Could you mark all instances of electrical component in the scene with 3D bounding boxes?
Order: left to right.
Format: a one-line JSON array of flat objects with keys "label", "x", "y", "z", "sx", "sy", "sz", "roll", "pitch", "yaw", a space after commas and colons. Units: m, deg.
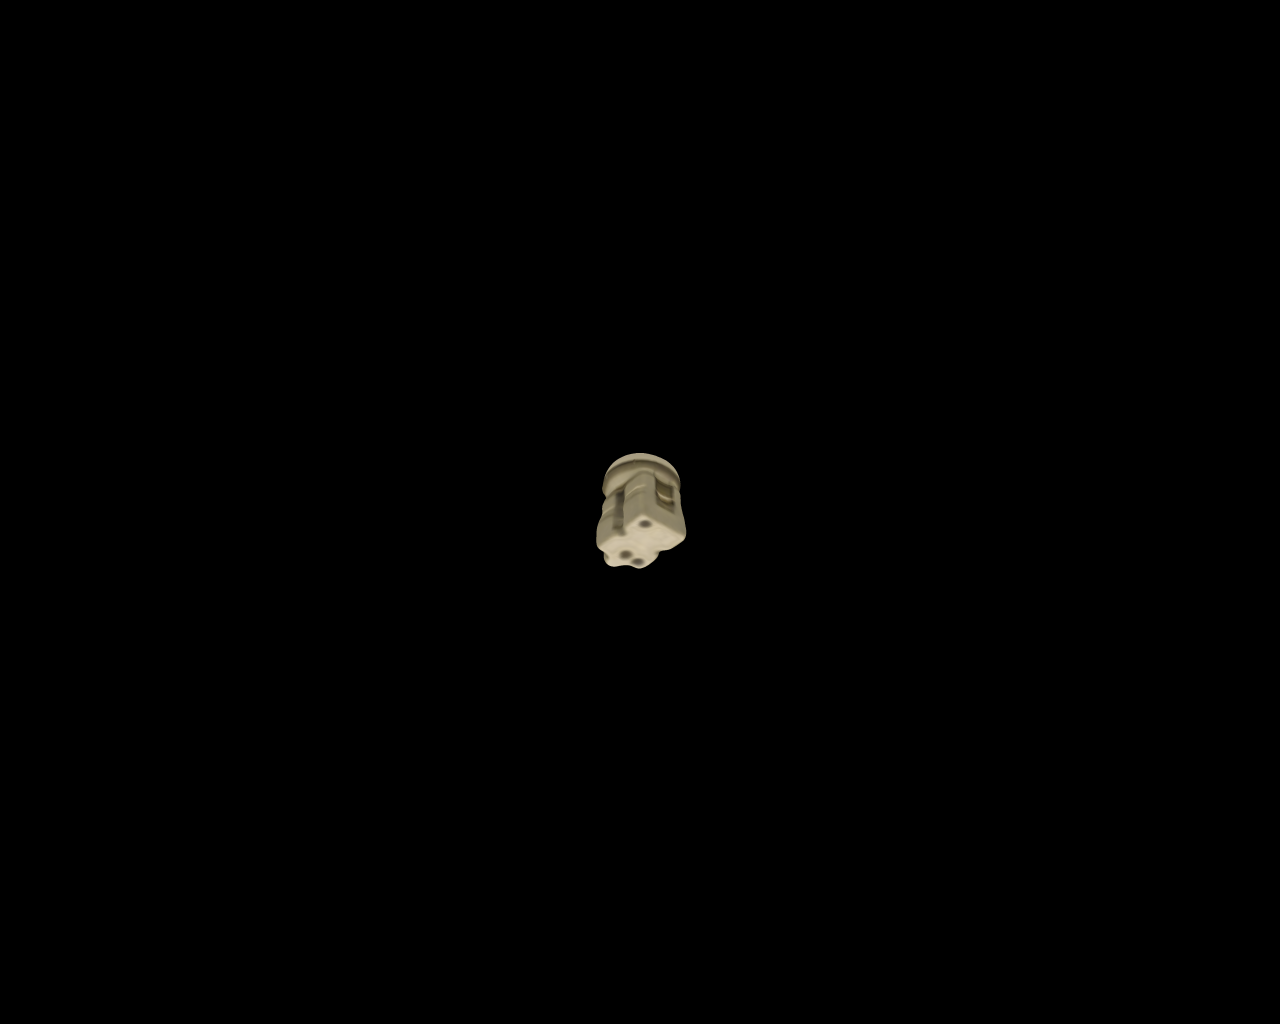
[{"label": "electrical component", "x": 0.001, "y": -0.003, "z": 0.650, "sx": 0.048, "sy": 0.055, "sz": 0.066, "roll": 30, "pitch": -49, "yaw": -31}]
